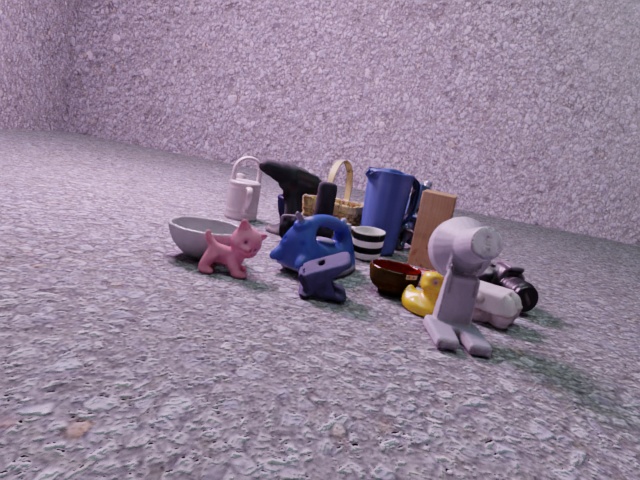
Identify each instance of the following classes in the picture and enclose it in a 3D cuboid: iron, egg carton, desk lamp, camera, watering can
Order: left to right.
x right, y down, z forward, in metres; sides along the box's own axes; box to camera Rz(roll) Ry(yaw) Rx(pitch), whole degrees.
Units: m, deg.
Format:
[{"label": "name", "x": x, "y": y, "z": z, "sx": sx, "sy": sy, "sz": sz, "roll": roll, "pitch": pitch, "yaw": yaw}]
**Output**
[{"label": "watering can", "x": -0.235, "y": -0.164, "z": 1.767, "sx": 0.101, "sy": 0.194, "sz": 0.172, "roll": 0, "pitch": 15, "yaw": -43}, {"label": "iron", "x": 0.012, "y": 0.005, "z": 1.297, "sx": 0.118, "sy": 0.141, "sz": 0.259, "roll": 19, "pitch": 14, "yaw": 37}, {"label": "desk lamp", "x": 0.260, "y": 0.069, "z": 1.024, "sx": 0.118, "sy": 0.213, "sz": 0.203, "roll": 10, "pitch": 11, "yaw": -3}, {"label": "egg carton", "x": 0.335, "y": 0.127, "z": 1.178, "sx": 0.149, "sy": 0.069, "sz": 0.107, "roll": 17, "pitch": 13, "yaw": 29}, {"label": "camera", "x": 0.421, "y": 0.103, "z": 1.303, "sx": 0.143, "sy": 0.101, "sz": 0.136, "roll": 8, "pitch": 12, "yaw": -16}]

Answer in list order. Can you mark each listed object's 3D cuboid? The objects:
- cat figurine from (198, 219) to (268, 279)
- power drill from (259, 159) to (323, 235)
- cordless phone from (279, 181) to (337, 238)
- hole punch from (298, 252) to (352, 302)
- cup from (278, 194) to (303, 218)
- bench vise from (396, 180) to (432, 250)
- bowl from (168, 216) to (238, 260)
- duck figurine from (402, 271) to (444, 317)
[{"label": "cat figurine", "x": -0.172, "y": 0.012, "z": 1.148, "sx": 0.128, "sy": 0.118, "sz": 0.067, "roll": 9, "pitch": 11, "yaw": -9}, {"label": "power drill", "x": -0.092, "y": -0.121, "z": 1.652, "sx": 0.230, "sy": 0.208, "sz": 0.075, "roll": 0, "pitch": 15, "yaw": -43}, {"label": "cordless phone", "x": -0.029, "y": -0.072, "z": 1.530, "sx": 0.147, "sy": 0.185, "sz": 0.094, "roll": 10, "pitch": 11, "yaw": -5}, {"label": "hole punch", "x": 0.009, "y": 0.065, "z": 1.123, "sx": 0.101, "sy": 0.091, "sz": 0.108, "roll": 10, "pitch": 11, "yaw": -4}, {"label": "cup", "x": -0.082, "y": -0.089, "z": 1.796, "sx": 0.118, "sy": 0.095, "sz": 0.091, "roll": 7, "pitch": 12, "yaw": -20}, {"label": "bench vise", "x": 0.286, "y": -0.078, "z": 1.770, "sx": 0.121, "sy": 0.220, "sz": 0.208, "roll": 17, "pitch": 13, "yaw": 30}, {"label": "bowl", "x": -0.246, "y": 0.002, "z": 1.235, "sx": 0.167, "sy": 0.075, "sz": 0.167, "roll": 10, "pitch": 11, "yaw": -2}, {"label": "duck figurine", "x": 0.215, "y": 0.104, "z": 1.140, "sx": 0.078, "sy": 0.086, "sz": 0.104, "roll": 0, "pitch": 16, "yaw": -44}]
